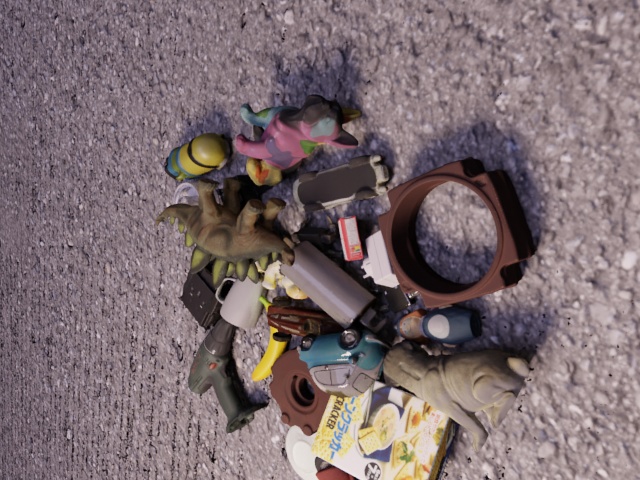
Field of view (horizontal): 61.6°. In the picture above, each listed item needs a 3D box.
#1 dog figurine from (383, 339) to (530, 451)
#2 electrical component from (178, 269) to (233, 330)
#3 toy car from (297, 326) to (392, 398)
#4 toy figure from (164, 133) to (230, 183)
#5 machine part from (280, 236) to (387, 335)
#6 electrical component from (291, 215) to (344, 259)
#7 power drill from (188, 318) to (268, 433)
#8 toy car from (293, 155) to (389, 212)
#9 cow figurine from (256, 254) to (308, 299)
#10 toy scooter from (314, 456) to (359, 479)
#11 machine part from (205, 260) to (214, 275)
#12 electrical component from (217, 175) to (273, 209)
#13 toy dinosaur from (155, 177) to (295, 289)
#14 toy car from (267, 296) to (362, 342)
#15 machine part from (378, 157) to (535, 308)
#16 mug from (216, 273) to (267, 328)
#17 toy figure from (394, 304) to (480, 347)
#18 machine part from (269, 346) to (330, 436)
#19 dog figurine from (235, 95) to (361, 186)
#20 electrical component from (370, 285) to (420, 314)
[{"bbox_3d":[0.196,0.191,0.805,0.191,0.121,0.172,33,116,19],"label":"dog figurine"},{"bbox_3d":[-0.252,0.117,1.210,0.115,0.058,0.134,42,120,24],"label":"electrical component"},{"bbox_3d":[0.039,0.211,0.906,0.162,0.109,0.103,-12,56,26],"label":"toy car"},{"bbox_3d":[-0.272,-0.175,1.162,0.180,0.089,0.082,-10,97,36],"label":"toy figure"},{"bbox_3d":[0.013,0.080,0.949,0.243,0.079,0.079,40,119,19],"label":"machine part"},{"bbox_3d":[-0.003,-0.002,1.007,0.102,0.045,0.078,-4,122,41],"label":"electrical component"},{"bbox_3d":[-0.206,0.305,1.187,0.207,0.086,0.232,50,125,17],"label":"power drill"},{"bbox_3d":[0.035,-0.098,0.953,0.202,0.056,0.073,-11,89,37],"label":"toy car"},{"bbox_3d":[-0.078,0.048,1.059,0.168,0.068,0.098,26,106,32],"label":"cow figurine"},{"bbox_3d":[0.075,0.439,0.987,0.184,0.075,0.135,-33,74,32],"label":"toy scooter"},{"bbox_3d":[-0.188,0.025,1.137,0.139,0.039,0.084,-44,73,7],"label":"machine part"},{"bbox_3d":[-0.152,-0.095,1.107,0.119,0.048,0.075,-23,83,40],"label":"electrical component"},{"bbox_3d":[-0.198,-0.021,1.042,0.472,0.105,0.198,26,109,44],"label":"toy dinosaur"},{"bbox_3d":[-0.017,0.160,1.017,0.202,0.053,0.089,6,104,25],"label":"toy car"},{"bbox_3d":[0.201,-0.008,0.815,0.201,0.087,0.201,-22,81,39],"label":"machine part"},{"bbox_3d":[-0.161,0.112,1.124,0.110,0.081,0.107,31,104,21],"label":"mug"},{"bbox_3d":[0.181,0.138,0.873,0.155,0.057,0.064,-11,52,40],"label":"toy figure"},{"bbox_3d":[-0.023,0.290,1.055,0.180,0.056,0.179,5,98,37],"label":"machine part"},{"bbox_3d":[-0.032,-0.178,0.964,0.219,0.191,0.108,0,57,15],"label":"dog figurine"},{"bbox_3d":[0.132,0.089,0.924,0.094,0.021,0.063,-35,75,37],"label":"electrical component"}]
